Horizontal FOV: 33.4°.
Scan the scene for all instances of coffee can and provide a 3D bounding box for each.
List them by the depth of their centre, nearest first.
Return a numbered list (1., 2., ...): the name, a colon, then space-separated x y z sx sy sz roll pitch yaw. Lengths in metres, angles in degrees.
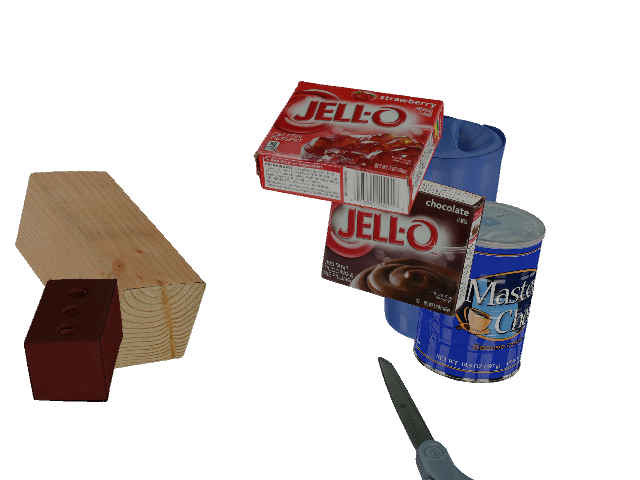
1. coffee can: 0.144 0.045 0.984 0.103 0.140 0.103 5 23 -2

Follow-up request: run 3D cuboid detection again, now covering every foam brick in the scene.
1. foam brick: -0.171 0.069 0.749 0.053 0.051 0.078 0 31 -1

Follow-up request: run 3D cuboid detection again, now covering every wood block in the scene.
1. wood block: -0.209 0.022 1.038 0.090 0.091 0.206 -4 35 -40

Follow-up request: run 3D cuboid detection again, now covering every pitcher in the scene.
1. pitcher: 0.125 -0.008 1.192 0.149 0.243 0.145 -5 27 -12

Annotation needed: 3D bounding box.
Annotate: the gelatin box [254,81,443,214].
1. gelatin box: 0.017 -0.054 0.598 0.089 0.030 0.073 11 44 16

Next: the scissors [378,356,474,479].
1. scissors: 0.086 0.135 0.626 0.096 0.016 0.201 4 33 -2

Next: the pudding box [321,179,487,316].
1. pudding box: 0.061 -0.003 0.807 0.114 0.090 0.039 15 24 17
